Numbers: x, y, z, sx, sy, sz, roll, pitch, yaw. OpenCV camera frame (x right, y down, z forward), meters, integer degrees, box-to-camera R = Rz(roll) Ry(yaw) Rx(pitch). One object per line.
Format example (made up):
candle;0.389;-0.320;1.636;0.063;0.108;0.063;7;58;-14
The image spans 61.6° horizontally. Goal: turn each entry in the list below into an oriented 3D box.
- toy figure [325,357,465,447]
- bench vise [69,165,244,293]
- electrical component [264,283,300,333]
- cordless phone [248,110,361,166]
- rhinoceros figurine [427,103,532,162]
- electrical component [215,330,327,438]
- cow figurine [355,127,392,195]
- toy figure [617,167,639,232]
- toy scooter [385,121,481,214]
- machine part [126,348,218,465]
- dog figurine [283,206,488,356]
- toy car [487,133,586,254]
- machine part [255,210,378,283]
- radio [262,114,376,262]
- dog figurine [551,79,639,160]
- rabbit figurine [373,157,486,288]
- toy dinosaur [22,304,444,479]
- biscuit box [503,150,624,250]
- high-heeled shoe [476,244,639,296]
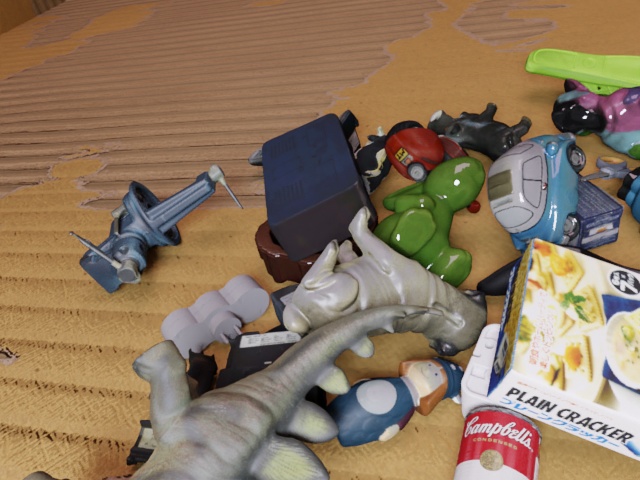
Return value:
toy figure;0.083;0.160;0.548;0.154;0.057;0.064;-21;77;-13
bench vise;-0.247;-0.032;0.819;0.241;0.128;0.224;-34;19;2
electrical component;-0.031;0.095;0.670;0.119;0.047;0.075;-22;38;-15
cordless phone;-0.028;-0.169;0.982;0.184;0.088;0.146;2;40;25
rhinoceros figurine;0.267;-0.176;0.914;0.112;0.073;0.191;-33;40;-18
electrical component;-0.052;0.162;0.581;0.115;0.058;0.134;-8;38;10
cow figurine;0.088;-0.133;0.875;0.068;0.098;0.167;38;49;-5
toy figure;0.452;-0.025;0.658;0.089;0.082;0.180;-38;48;-7
toy scooter;0.181;-0.102;0.808;0.184;0.075;0.135;12;47;-35
machine part;-0.154;0.186;0.598;0.084;0.039;0.139;-7;39;21
dog figurine;0.075;0.082;0.580;0.191;0.121;0.172;38;68;9
toy car;0.263;-0.064;0.686;0.103;0.109;0.161;13;76;-21
machine part;-0.002;-0.002;0.779;0.179;0.055;0.179;-7;37;5
radio;-0.008;-0.084;0.756;0.131;0.073;0.230;-23;38;9
dog figurine;0.485;-0.201;0.851;0.191;0.108;0.219;-19;32;-17
rabbit figurine;0.153;-0.031;0.712;0.170;0.121;0.159;-53;13;-10
toy dinosaur;-0.096;0.190;0.472;0.199;0.105;0.471;41;81;21
biscuit box;0.334;-0.067;0.761;0.063;0.059;0.203;-17;38;-3
high-heeled shoe;0.317;0.071;0.606;0.249;0.086;0.145;-20;65;18
